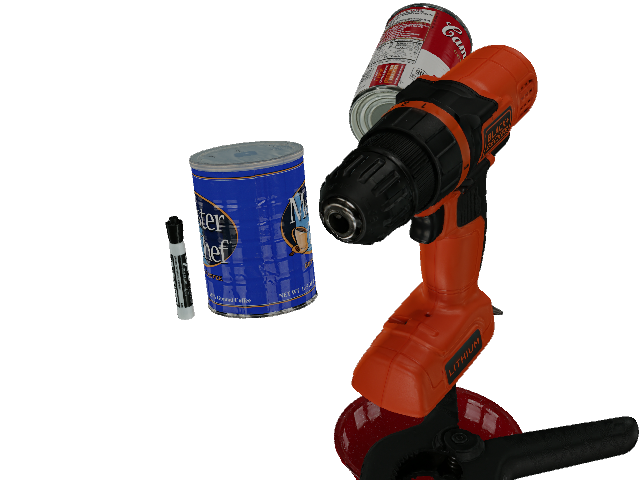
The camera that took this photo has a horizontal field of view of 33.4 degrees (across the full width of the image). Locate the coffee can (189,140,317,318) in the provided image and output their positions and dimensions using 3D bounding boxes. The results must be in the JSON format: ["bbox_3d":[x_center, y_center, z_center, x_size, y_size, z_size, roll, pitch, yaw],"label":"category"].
[{"bbox_3d":[-0.060,-0.012,0.970,0.103,0.140,0.103,-5,15,1],"label":"coffee can"}]

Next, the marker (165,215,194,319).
[{"bbox_3d":[-0.156,0.030,1.182,0.020,0.121,0.020,-4,23,1],"label":"marker"}]

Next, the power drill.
[{"bbox_3d":[0.057,0.004,0.583,0.057,0.188,0.184,24,41,26],"label":"power drill"}]

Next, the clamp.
[{"bbox_3d":[0.086,0.137,0.709,0.209,0.036,0.165,-27,39,-35],"label":"clamp"}]

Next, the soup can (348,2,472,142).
[{"bbox_3d":[0.065,-0.115,0.770,0.068,0.102,0.068,13,-41,12],"label":"soup can"}]

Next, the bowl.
[{"bbox_3d":[0.092,0.188,0.911,0.162,0.055,0.162,0,28,0],"label":"bowl"}]
